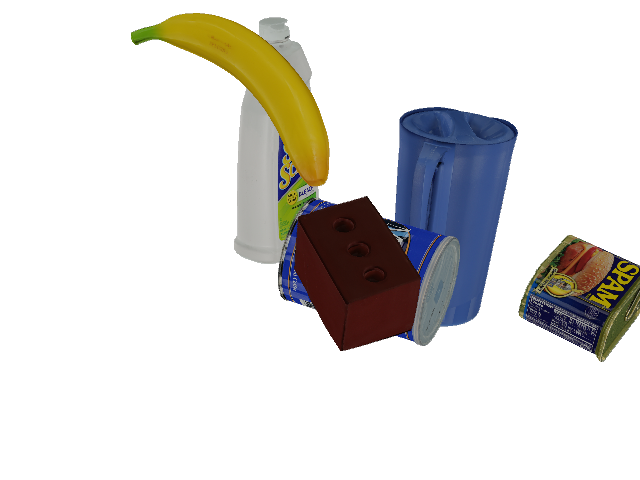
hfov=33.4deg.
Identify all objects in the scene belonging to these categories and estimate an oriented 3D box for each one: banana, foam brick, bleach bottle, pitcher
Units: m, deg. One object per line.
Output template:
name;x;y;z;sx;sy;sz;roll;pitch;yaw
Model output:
banana;-0.054;-0.122;0.830;0.198;0.069;0.037;39;-6;15
foam brick;0.022;0.021;0.682;0.053;0.078;0.051;-17;-38;-20
bleach bottle;-0.050;-0.108;1.134;0.068;0.251;0.102;18;32;35
pitcher;0.142;-0.023;1.239;0.149;0.243;0.145;-5;26;-20

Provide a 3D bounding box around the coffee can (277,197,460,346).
coffee can;0.046;0.028;0.985;0.140;0.103;0.102;17;6;20

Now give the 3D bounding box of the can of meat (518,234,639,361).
can of meat;0.238;0.048;0.957;0.084;0.057;0.101;27;46;27
